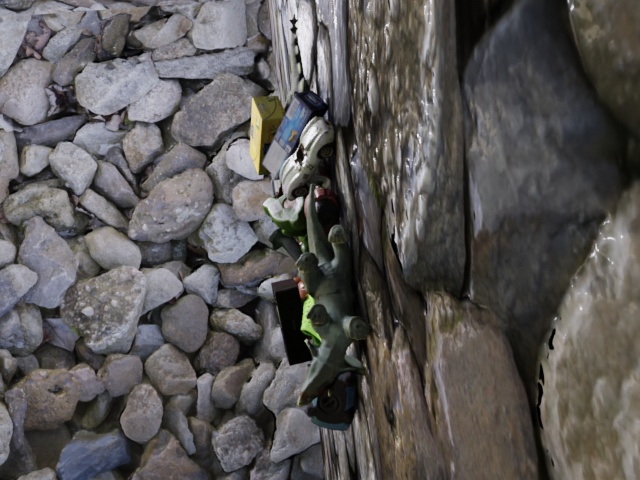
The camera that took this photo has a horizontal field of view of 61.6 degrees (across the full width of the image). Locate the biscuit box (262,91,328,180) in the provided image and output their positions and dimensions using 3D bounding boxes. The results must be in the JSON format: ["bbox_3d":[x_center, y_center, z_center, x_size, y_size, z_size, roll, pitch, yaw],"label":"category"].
[{"bbox_3d":[-0.056,-0.228,1.181,0.059,0.063,0.202,46,131,15],"label":"biscuit box"}]

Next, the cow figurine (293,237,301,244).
[{"bbox_3d":[-0.044,-0.046,1.587,0.127,0.085,0.195,-63,-2,10],"label":"cow figurine"}]

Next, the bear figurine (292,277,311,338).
[{"bbox_3d":[-0.035,0.218,1.700,0.132,0.120,0.196,88,176,-72],"label":"bear figurine"}]

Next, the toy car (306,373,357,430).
[{"bbox_3d":[0.033,0.337,1.213,0.103,0.109,0.161,-41,-45,-75],"label":"toy car"}]

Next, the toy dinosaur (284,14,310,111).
[{"bbox_3d":[-0.046,-0.290,1.316,0.199,0.105,0.470,-145,44,-71],"label":"toy dinosaur"}]

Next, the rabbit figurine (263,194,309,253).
[{"bbox_3d":[-0.030,-0.039,1.297,0.159,0.121,0.170,49,180,40],"label":"rabbit figurine"}]

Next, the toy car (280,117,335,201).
[{"bbox_3d":[-0.031,-0.168,1.138,0.201,0.056,0.074,-53,45,36],"label":"toy car"}]

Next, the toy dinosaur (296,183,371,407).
[{"bbox_3d":[0.019,0.107,1.030,0.192,0.131,0.405,95,174,-63],"label":"toy dinosaur"}]

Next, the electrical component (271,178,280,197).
[{"bbox_3d":[-0.083,-0.164,1.659,0.058,0.134,0.115,96,168,-76],"label":"electrical component"}]

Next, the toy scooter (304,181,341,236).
[{"bbox_3d":[0.005,-0.063,1.163,0.183,0.075,0.135,82,179,-54],"label":"toy scooter"}]

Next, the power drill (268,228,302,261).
[{"bbox_3d":[-0.047,0.064,1.452,0.207,0.086,0.231,51,166,21],"label":"power drill"}]

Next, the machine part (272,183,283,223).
[{"bbox_3d":[-0.089,-0.128,1.532,0.179,0.056,0.179,-161,88,-88],"label":"machine part"}]

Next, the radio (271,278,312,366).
[{"bbox_3d":[-0.083,0.229,1.543,0.131,0.073,0.229,-140,40,-76],"label":"radio"}]

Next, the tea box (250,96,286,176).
[{"bbox_3d":[-0.127,-0.253,1.313,0.169,0.068,0.098,99,155,-46],"label":"tea box"}]

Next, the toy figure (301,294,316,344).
[{"bbox_3d":[-0.002,0.230,1.564,0.180,0.089,0.082,-114,20,-45],"label":"toy figure"}]
